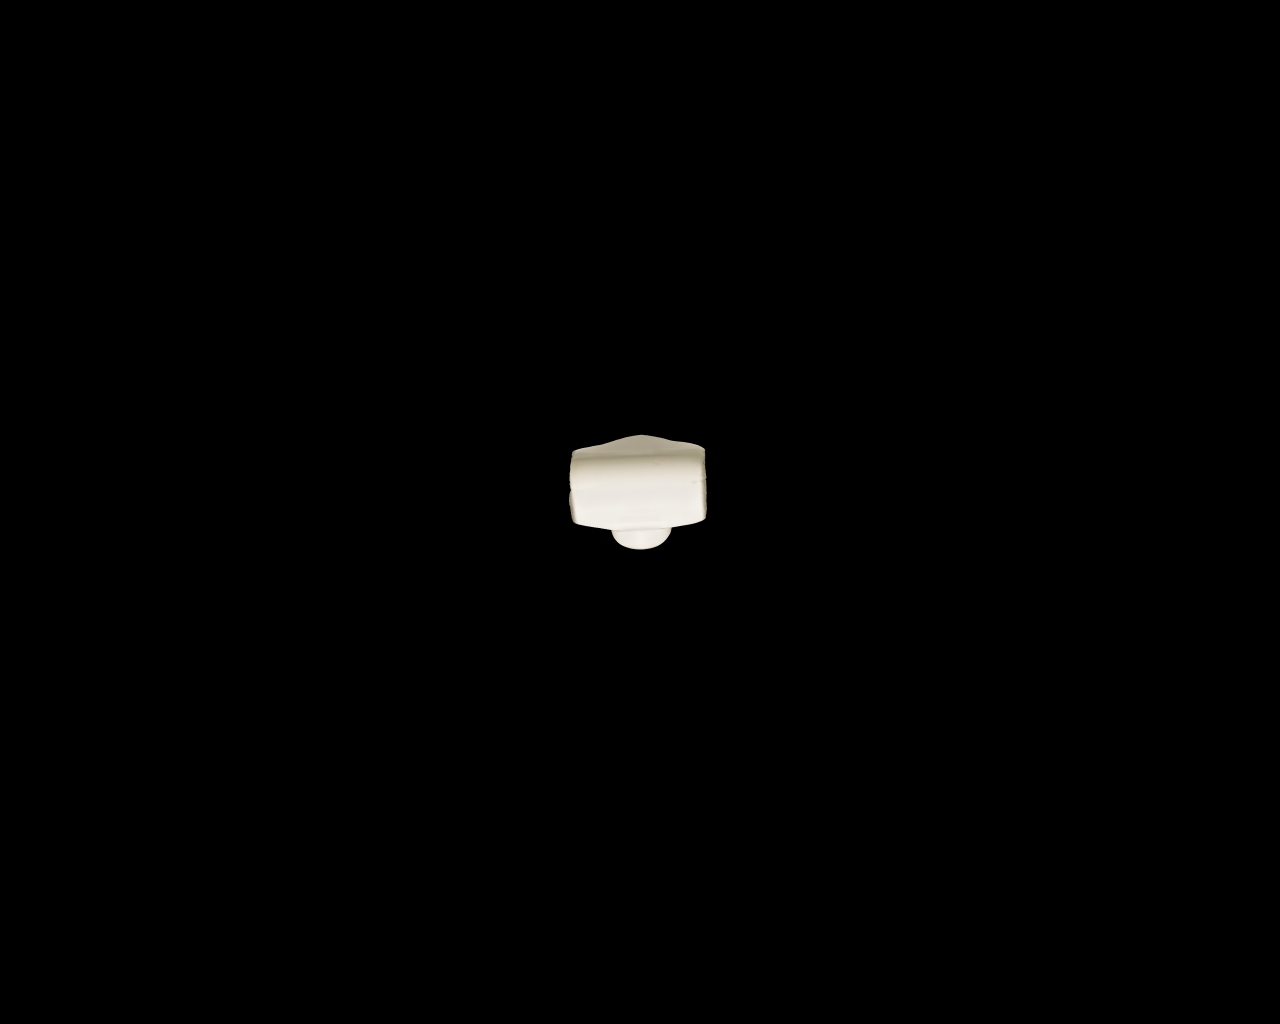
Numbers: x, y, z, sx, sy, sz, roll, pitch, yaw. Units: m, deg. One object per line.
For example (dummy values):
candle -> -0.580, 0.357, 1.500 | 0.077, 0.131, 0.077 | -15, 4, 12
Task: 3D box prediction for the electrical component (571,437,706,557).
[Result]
electrical component -> 0.001, -0.003, 0.650 | 0.077, 0.079, 0.043 | -2, 40, 2
